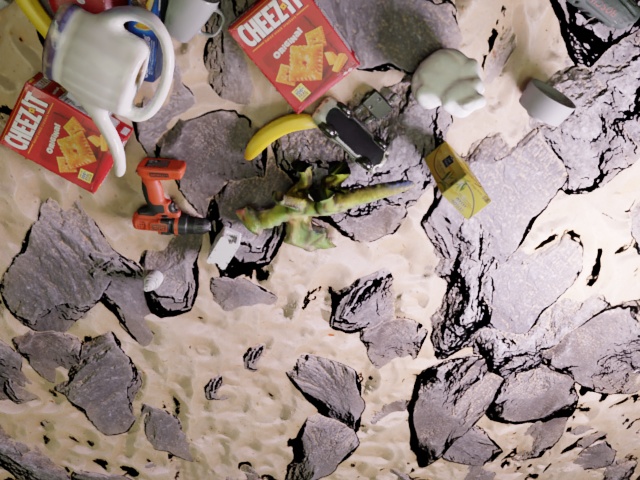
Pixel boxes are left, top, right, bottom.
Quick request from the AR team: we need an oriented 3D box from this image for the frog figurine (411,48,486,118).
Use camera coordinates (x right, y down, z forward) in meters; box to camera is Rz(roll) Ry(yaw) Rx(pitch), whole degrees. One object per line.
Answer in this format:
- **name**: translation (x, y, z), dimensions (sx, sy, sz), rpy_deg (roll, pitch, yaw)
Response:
- **frog figurine**: translation (0.254, -0.304, 1.019), dimensions (0.137, 0.163, 0.120), rpy_deg (-20, 122, 11)

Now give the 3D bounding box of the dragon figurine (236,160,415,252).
- **dragon figurine**: translation (0.004, -0.062, 1.224), dimensions (0.410, 0.125, 0.237), rpy_deg (4, 141, -3)

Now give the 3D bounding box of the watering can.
- **watering can**: translation (-0.409, -0.287, 0.963), dimensions (0.223, 0.106, 0.341), rpy_deg (27, 121, -14)
